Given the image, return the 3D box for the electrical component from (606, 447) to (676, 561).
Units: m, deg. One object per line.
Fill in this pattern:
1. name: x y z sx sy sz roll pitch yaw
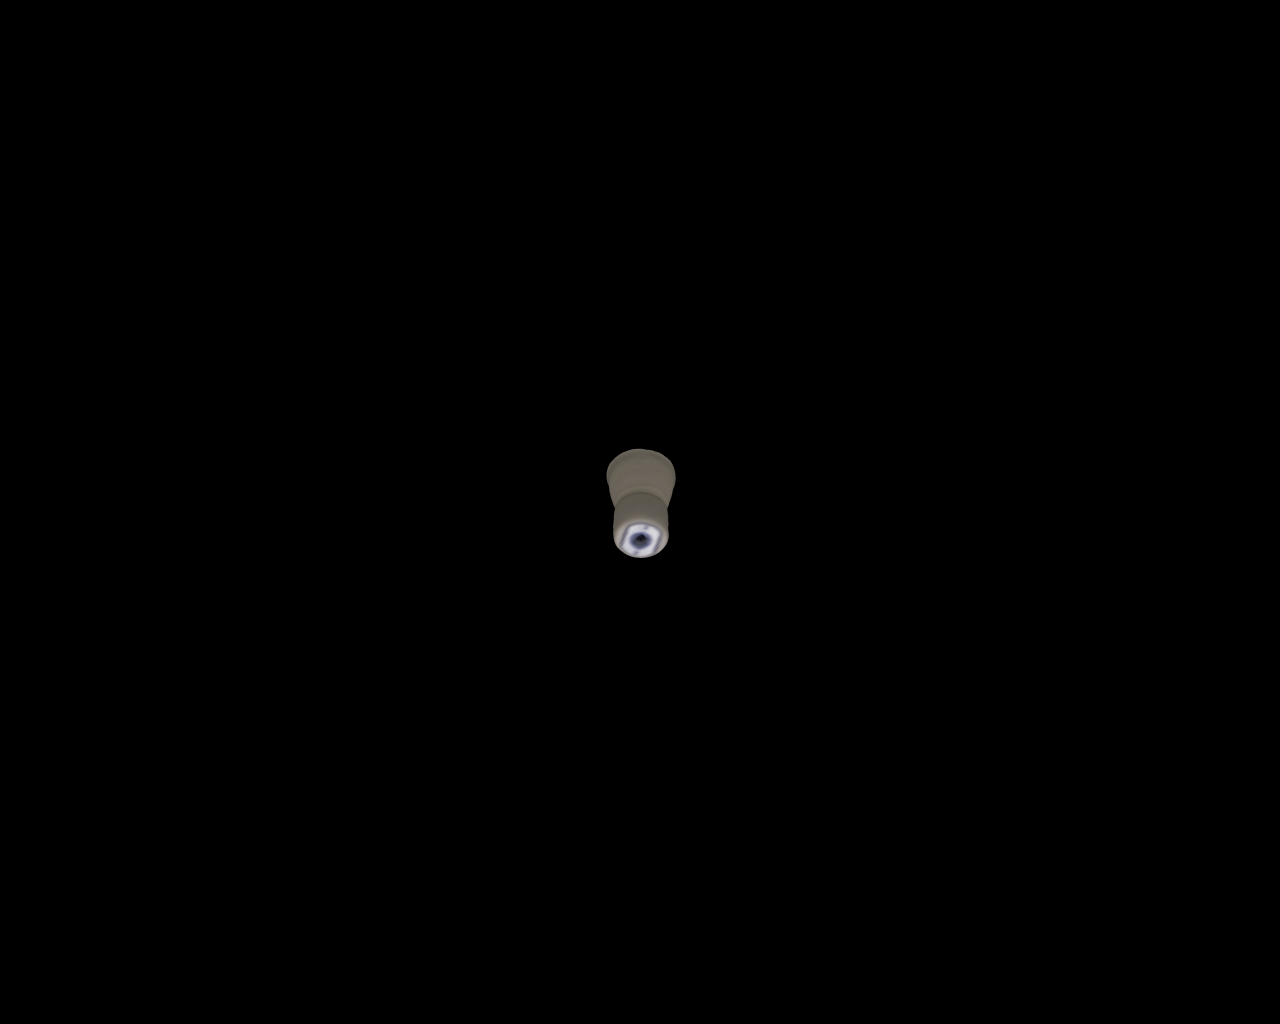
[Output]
1. electrical component: 0.001 -0.003 0.650 0.044 0.044 0.065 0 40 0
